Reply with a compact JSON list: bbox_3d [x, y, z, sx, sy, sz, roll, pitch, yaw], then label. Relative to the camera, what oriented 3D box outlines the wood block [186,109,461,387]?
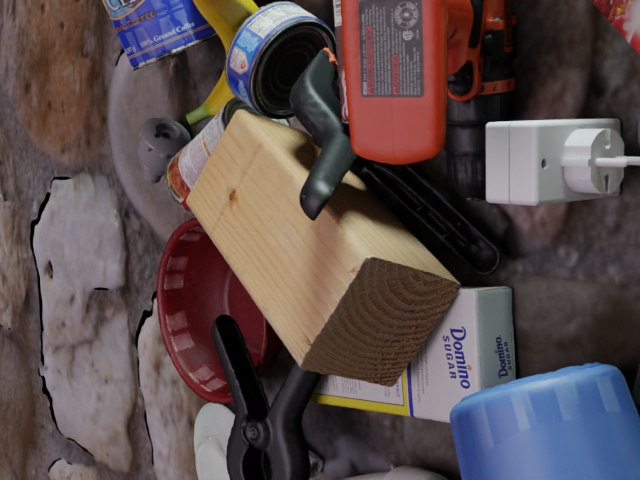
[{"bbox_3d":[-0.005,0.001,0.761,0.091,0.090,0.206,-58,41,17],"label":"wood block"}]

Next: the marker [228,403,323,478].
[{"bbox_3d":[-0.042,0.166,0.927,0.121,0.020,0.020,32,119,42],"label":"marker"}]

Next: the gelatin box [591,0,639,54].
[{"bbox_3d":[0.198,-0.149,0.591,0.073,0.030,0.089,58,134,27],"label":"gelatin box"}]

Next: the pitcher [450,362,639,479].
[{"bbox_3d":[0.155,0.203,0.631,0.149,0.144,0.243,-24,73,36],"label":"pitcher"}]

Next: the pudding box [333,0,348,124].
[{"bbox_3d":[0.054,-0.135,0.717,0.039,0.089,0.113,1,95,48],"label":"pudding box"}]

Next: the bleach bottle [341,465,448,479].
[{"bbox_3d":[0.031,0.235,0.821,0.251,0.067,0.102,-27,75,46],"label":"bleach bottle"}]

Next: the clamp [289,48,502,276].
[{"bbox_3d":[0.023,-0.065,0.731,0.036,0.164,0.210,-51,48,26],"label":"clamp"}]

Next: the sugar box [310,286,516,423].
[{"bbox_3d":[0.061,0.079,0.774,0.177,0.048,0.093,0,92,47],"label":"sugar box"}]

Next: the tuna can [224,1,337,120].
[{"bbox_3d":[-0.029,-0.136,0.817,0.034,0.085,0.086,40,124,37],"label":"tuna can"}]

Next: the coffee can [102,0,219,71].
[{"bbox_3d":[-0.138,-0.225,0.887,0.103,0.102,0.140,-7,110,50],"label":"coffee can"}]

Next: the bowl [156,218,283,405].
[{"bbox_3d":[-0.076,0.058,0.924,0.162,0.055,0.162,9,102,48],"label":"bowl"}]

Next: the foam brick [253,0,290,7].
[{"bbox_3d":[-0.059,-0.216,0.848,0.053,0.078,0.051,-15,83,48],"label":"foam brick"}]

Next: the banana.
[{"bbox_3d":[-0.071,-0.148,0.852,0.037,0.069,0.198,61,162,21],"label":"banana"}]

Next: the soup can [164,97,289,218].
[{"bbox_3d":[-0.077,-0.069,0.898,0.102,0.068,0.068,-37,67,45],"label":"soup can"}]

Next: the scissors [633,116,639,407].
[{"bbox_3d":[0.200,-0.007,0.622,0.096,0.016,0.202,48,129,36],"label":"scissors"}]

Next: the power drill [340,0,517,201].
[{"bbox_3d":[0.073,-0.098,0.632,0.057,0.187,0.184,0,105,22],"label":"power drill"}]

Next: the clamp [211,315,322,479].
[{"bbox_3d":[-0.047,0.139,0.834,0.120,0.039,0.171,18,102,46],"label":"clamp"}]
